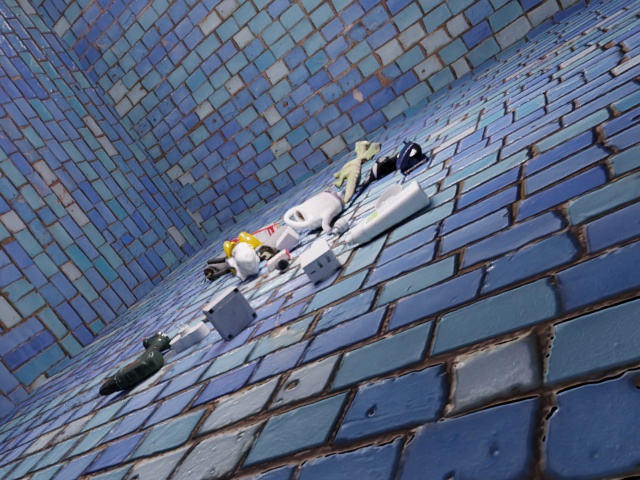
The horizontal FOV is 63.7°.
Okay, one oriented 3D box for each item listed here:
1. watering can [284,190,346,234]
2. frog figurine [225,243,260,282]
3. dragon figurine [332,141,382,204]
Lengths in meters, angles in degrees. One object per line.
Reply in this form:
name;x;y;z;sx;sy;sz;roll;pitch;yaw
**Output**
watering can;0.006;-0.098;1.946;0.227;0.102;0.349;-33;27;-25
frog figurine;-0.273;0.068;1.944;0.123;0.139;0.156;-8;-27;-35
dragon figurine;0.168;-0.310;2.135;0.121;0.239;0.419;31;23;-17
